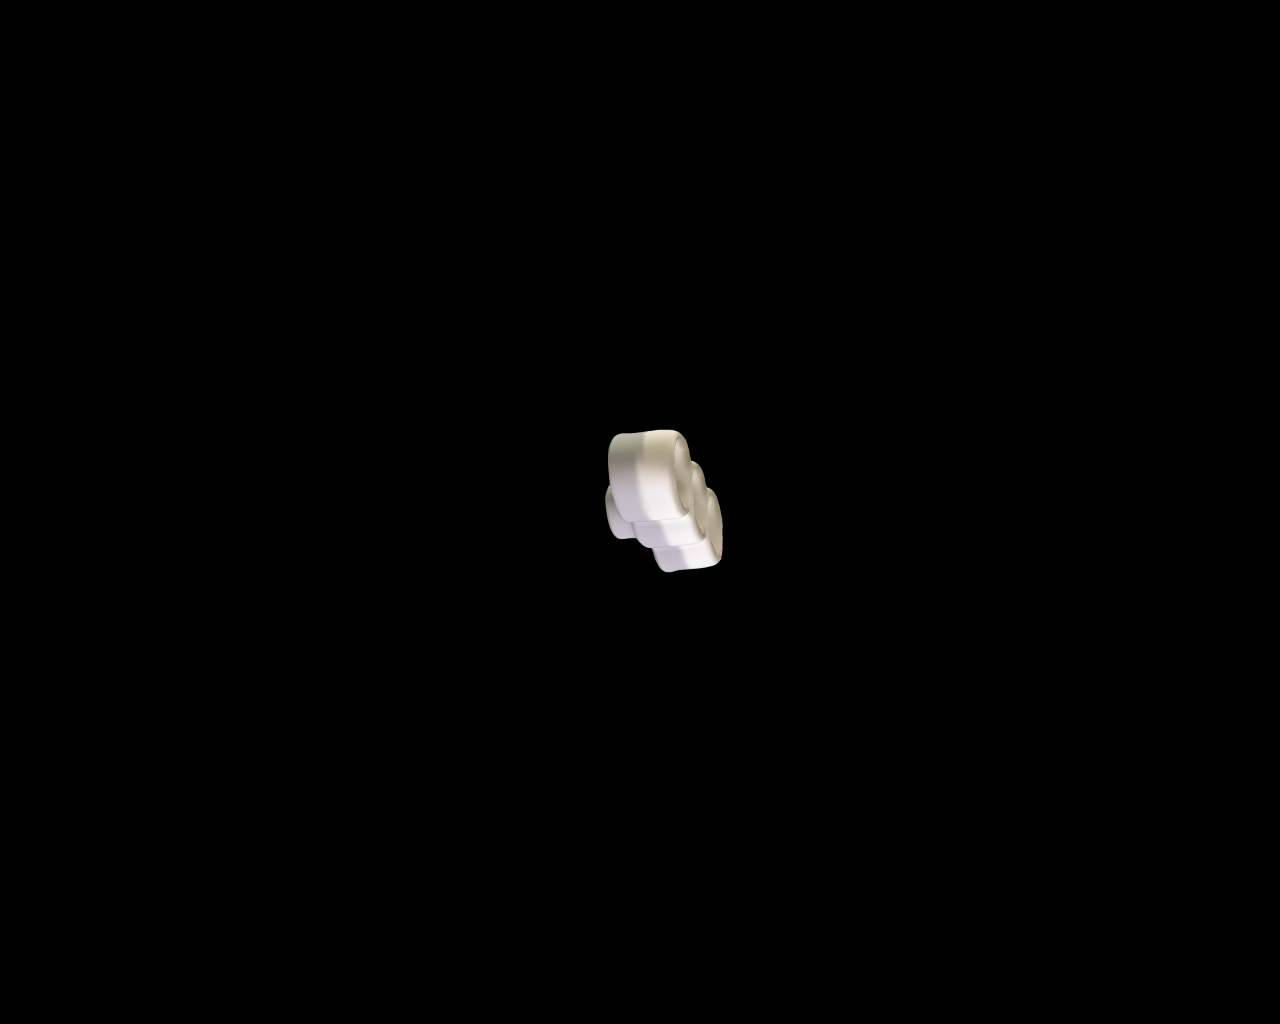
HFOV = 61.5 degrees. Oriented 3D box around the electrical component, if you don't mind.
[{"bbox_3d":[0.001,-0.003,0.650,0.074,0.052,0.138,-6,-23,14],"label":"electrical component"}]
